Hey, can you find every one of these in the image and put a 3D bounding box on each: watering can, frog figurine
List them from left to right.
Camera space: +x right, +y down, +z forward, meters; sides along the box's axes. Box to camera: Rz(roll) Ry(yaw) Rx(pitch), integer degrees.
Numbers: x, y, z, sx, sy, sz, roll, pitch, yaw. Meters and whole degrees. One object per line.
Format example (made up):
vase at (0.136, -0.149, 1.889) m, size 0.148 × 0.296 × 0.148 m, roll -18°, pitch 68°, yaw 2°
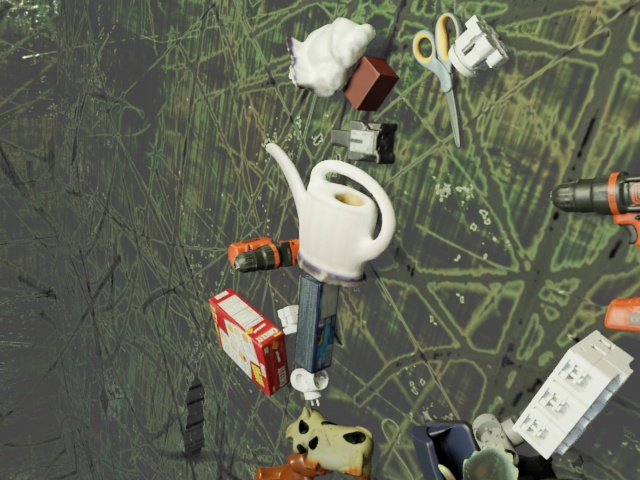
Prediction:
watering can at (0.003, -0.049, 0.970) m, size 0.104 × 0.221 × 0.351 m, roll -10°, pitch 29°, yaw -42°
frog figurine at (0.032, -0.325, 0.899) m, size 0.158 × 0.141 × 0.120 m, roll -17°, pitch -43°, yaw 25°
